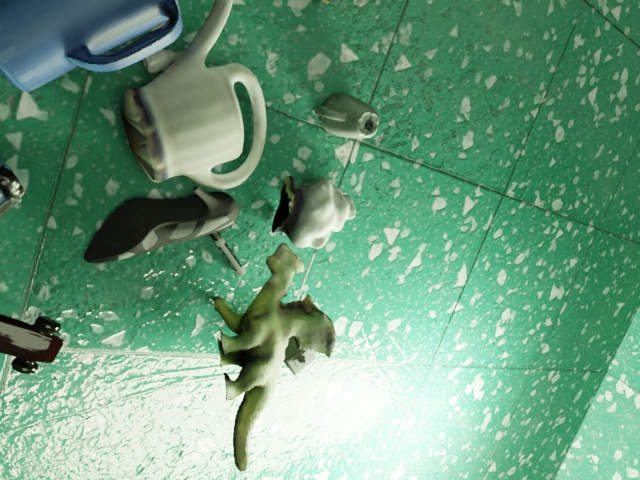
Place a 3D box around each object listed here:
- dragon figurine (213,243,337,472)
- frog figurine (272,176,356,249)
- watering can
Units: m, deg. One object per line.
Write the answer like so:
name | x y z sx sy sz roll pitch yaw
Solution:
dragon figurine | -0.075 0.210 0.986 0.243 0.122 0.408 -9 96 -20
frog figurine | 0.003 -0.050 0.986 0.159 0.122 0.138 9 86 -22
watering can | -0.193 -0.221 0.789 0.226 0.105 0.339 -23 129 -23
